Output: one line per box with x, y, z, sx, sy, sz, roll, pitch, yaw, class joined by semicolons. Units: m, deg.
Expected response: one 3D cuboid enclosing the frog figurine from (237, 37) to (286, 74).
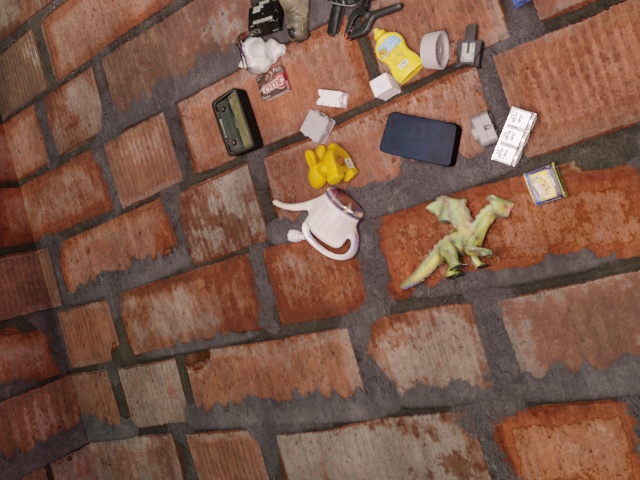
-0.198;-0.654;1.805;0.160;0.120;0.140;-14;64;-8;frog figurine

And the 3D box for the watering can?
0.005;-0.087;1.737;0.350;0.105;0.221;41;114;13;watering can

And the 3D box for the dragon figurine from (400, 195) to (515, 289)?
0.392;-0.015;1.558;0.407;0.121;0.246;-22;69;28;dragon figurine
